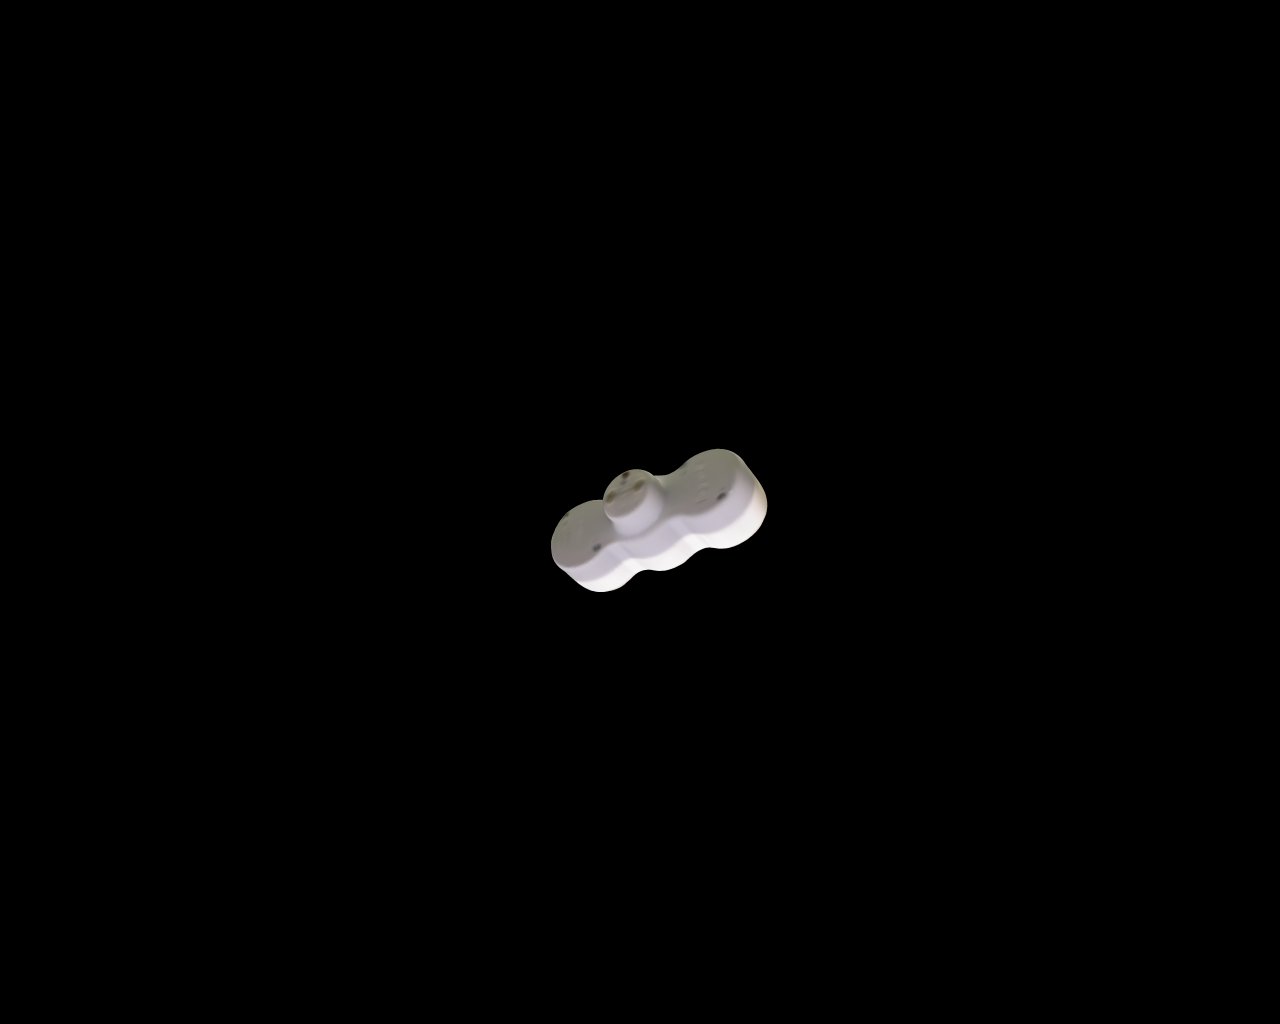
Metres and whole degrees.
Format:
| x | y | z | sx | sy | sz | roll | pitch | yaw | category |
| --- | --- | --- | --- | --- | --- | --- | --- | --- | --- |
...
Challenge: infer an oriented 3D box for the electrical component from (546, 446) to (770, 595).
| x | y | z | sx | sy | sz | roll | pitch | yaw | category |
| --- | --- | --- | --- | --- | --- | --- | --- | --- | --- |
| 0.001 | -0.003 | 0.650 | 0.138 | 0.052 | 0.073 | -21 | -45 | 24 | electrical component |
